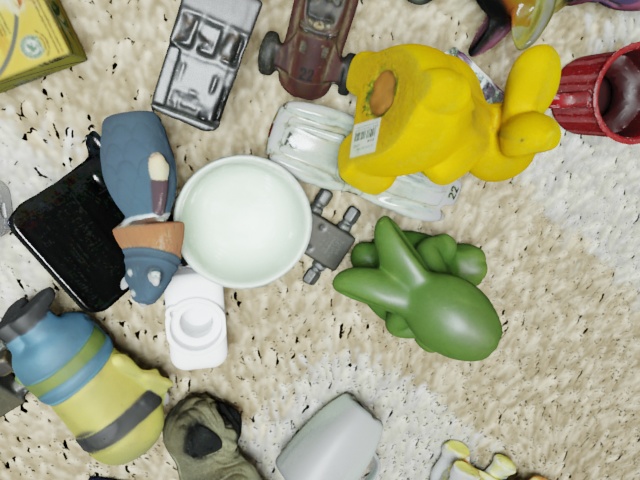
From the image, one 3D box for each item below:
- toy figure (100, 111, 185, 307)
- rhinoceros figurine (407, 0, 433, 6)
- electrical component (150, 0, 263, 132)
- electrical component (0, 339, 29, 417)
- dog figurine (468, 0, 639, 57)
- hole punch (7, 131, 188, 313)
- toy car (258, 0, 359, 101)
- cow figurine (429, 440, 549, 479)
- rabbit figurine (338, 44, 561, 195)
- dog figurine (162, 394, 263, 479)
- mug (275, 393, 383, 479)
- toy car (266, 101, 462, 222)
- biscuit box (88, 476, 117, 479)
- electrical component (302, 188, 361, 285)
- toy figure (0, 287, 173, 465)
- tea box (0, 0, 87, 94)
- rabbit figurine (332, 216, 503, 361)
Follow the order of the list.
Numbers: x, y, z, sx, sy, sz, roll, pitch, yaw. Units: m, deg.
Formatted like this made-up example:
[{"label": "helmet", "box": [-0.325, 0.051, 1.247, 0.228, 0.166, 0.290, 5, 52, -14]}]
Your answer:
[{"label": "toy figure", "box": [-0.141, -0.025, 0.437, 0.058, 0.064, 0.154, -9, 94, -20]}, {"label": "rhinoceros figurine", "box": [0.051, -0.295, 0.465, 0.112, 0.073, 0.190, -43, 109, 12]}, {"label": "electrical component", "box": [-0.090, -0.160, 0.443, 0.058, 0.115, 0.134, 19, 101, -17]}, {"label": "electrical component", "box": [-0.323, 0.132, 0.508, 0.102, 0.045, 0.078, -36, 135, 2]}, {"label": "dog figurine", "box": [0.237, -0.236, 0.483, 0.191, 0.109, 0.219, 39, 91, -25]}, {"label": "hole punch", "box": [-0.201, -0.007, 0.484, 0.116, 0.092, 0.142, -44, 107, -30]}, {"label": "toy car", "box": [0.008, -0.209, 0.446, 0.089, 0.053, 0.202, 17, 129, -5]}, {"label": "cow figurine", "box": [0.205, 0.310, 0.637, 0.167, 0.068, 0.098, 22, 104, -12]}, {"label": "rabbit figurine", "box": [0.122, -0.100, 0.447, 0.173, 0.162, 0.122, 15, 72, -33]}, {"label": "dog figurine", "box": [-0.093, 0.262, 0.520, 0.121, 0.172, 0.190, -31, 115, -14]}, {"label": "mug", "box": [0.025, 0.229, 0.579, 0.109, 0.081, 0.107, 40, 85, -16]}, {"label": "toy car", "box": [0.047, -0.074, 0.520, 0.202, 0.056, 0.073, 17, 99, -14]}, {"label": "biscuit box", "box": [-0.248, 0.353, 0.563, 0.059, 0.063, 0.202, 20, 99, -17]}, {"label": "electrical component", "box": [-0.001, -0.002, 0.546, 0.063, 0.021, 0.094, 30, 97, -16]}, {"label": "toy figure", "box": [-0.219, 0.131, 0.498, 0.180, 0.082, 0.089, 54, 50, -25]}, {"label": "tea box", "box": [-0.272, -0.208, 0.420, 0.098, 0.068, 0.169, -21, 108, -5]}, {"label": "rabbit figurine", "box": [0.101, 0.042, 0.499, 0.159, 0.170, 0.121, 34, 95, -17]}]
